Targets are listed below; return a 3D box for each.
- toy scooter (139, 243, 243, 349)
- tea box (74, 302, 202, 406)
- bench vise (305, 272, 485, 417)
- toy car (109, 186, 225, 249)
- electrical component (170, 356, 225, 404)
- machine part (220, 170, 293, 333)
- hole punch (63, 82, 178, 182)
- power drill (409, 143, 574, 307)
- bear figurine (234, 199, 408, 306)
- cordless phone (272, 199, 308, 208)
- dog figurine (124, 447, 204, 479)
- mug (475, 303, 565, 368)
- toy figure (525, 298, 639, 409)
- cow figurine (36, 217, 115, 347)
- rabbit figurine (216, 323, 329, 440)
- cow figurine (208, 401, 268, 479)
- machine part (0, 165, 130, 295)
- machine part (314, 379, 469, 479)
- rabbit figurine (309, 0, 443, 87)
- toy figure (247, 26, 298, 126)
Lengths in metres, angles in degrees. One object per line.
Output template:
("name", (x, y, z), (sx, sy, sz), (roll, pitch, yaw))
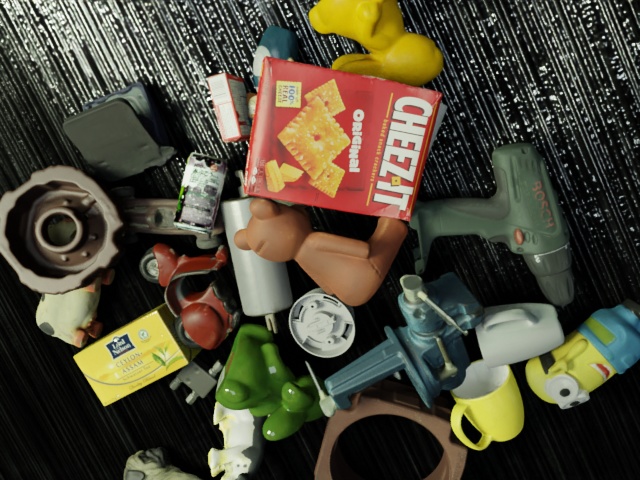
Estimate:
("toy scooter", (-0.171, 0.074, 0.793), (0.135, 0.075, 0.183), (-24, 105, 19))
("tea box", (-0.284, 0.176, 0.845), (0.170, 0.068, 0.098), (-30, 95, 14))
("bench vise", (0.100, 0.151, 0.697), (0.241, 0.223, 0.129), (-29, 52, -1))
("toy car", (-0.236, -0.035, 0.807), (0.202, 0.053, 0.089), (3, 104, 8))
("electrical component", (-0.196, 0.217, 0.862), (0.063, 0.021, 0.094), (41, 105, 1))
("machine part", (-0.090, 0.019, 0.778), (0.079, 0.079, 0.243), (-8, 99, 11))
("hole punch", (-0.288, -0.158, 0.783), (0.142, 0.092, 0.115), (-18, 127, 10))
("power drill", (0.224, -0.003, 0.721), (0.207, 0.086, 0.231), (-9, 102, 15))
("bear figurine", (-0.003, 0.000, 0.714), (0.196, 0.132, 0.120), (31, 137, 2))
("cordless phone", (0.023, -0.091, 0.738), (0.184, 0.089, 0.146), (30, 104, -2))
("dog figurine", (-0.233, 0.417, 0.835), (0.191, 0.172, 0.121), (19, 93, -2))
("mug", (0.266, 0.116, 0.721), (0.107, 0.081, 0.109), (-15, 140, 16))
("toy figure", (0.365, 0.154, 0.727), (0.180, 0.089, 0.082), (-44, 90, 6))
("cow figurine", (-0.395, 0.058, 0.837), (0.127, 0.085, 0.194), (15, 104, 0))
("rabbit figurine", (-0.055, 0.212, 0.785), (0.170, 0.159, 0.121), (21, 94, -10))
("cow figurine", (-0.119, 0.328, 0.813), (0.098, 0.068, 0.167), (2, 62, -9))
("machine part", (-0.363, -0.014, 0.761), (0.179, 0.056, 0.179), (0, 89, -5))
("machine part", (0.103, 0.316, 0.799), (0.201, 0.087, 0.201), (15, 101, 6))
("rabbit figurine", (0.079, -0.257, 0.683), (0.173, 0.122, 0.162), (41, 108, -19))
("toy figure", (-0.070, -0.211, 0.742), (0.058, 0.064, 0.154), (11, 99, -18))
